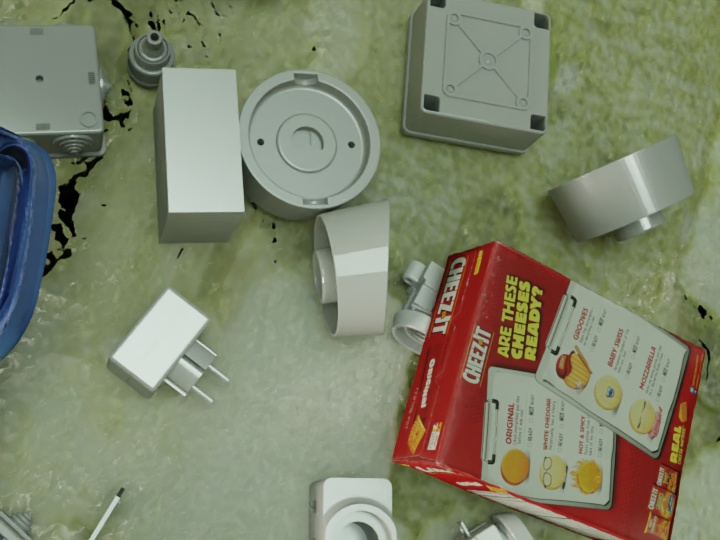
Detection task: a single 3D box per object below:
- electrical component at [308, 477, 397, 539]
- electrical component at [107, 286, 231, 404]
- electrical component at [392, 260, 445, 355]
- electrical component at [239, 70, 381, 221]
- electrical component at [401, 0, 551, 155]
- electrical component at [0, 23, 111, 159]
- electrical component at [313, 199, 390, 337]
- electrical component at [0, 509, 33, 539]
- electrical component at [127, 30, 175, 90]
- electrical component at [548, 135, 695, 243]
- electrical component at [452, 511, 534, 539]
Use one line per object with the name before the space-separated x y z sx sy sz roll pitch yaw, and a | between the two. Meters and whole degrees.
electrical component | -0.006 0.192 0.755 0.050 0.056 0.089 4 76 -15
electrical component | -0.127 0.063 0.758 0.077 0.047 0.065 38 70 -4
electrical component | 0.055 0.032 0.818 0.066 0.048 0.055 33 63 -6
electrical component | -0.045 -0.089 0.811 0.108 0.060 0.108 5 75 -17
electrical component | 0.094 -0.158 0.869 0.109 0.056 0.108 8 75 -13
electrical component | -0.231 -0.129 0.777 0.100 0.048 0.099 -4 78 -17
electrical component | 0.000 0.000 0.785 0.064 0.099 0.099 -7 79 -11
electrical component | -0.246 0.191 0.687 0.062 0.061 0.096 44 70 -2
electrical component | -0.154 -0.160 0.798 0.035 0.061 0.035 3 76 -14
electrical component | 0.211 -0.057 0.853 0.108 0.108 0.060 -24 90 -19
electrical component | 0.097 0.208 0.786 0.055 0.048 0.066 -28 86 -12
